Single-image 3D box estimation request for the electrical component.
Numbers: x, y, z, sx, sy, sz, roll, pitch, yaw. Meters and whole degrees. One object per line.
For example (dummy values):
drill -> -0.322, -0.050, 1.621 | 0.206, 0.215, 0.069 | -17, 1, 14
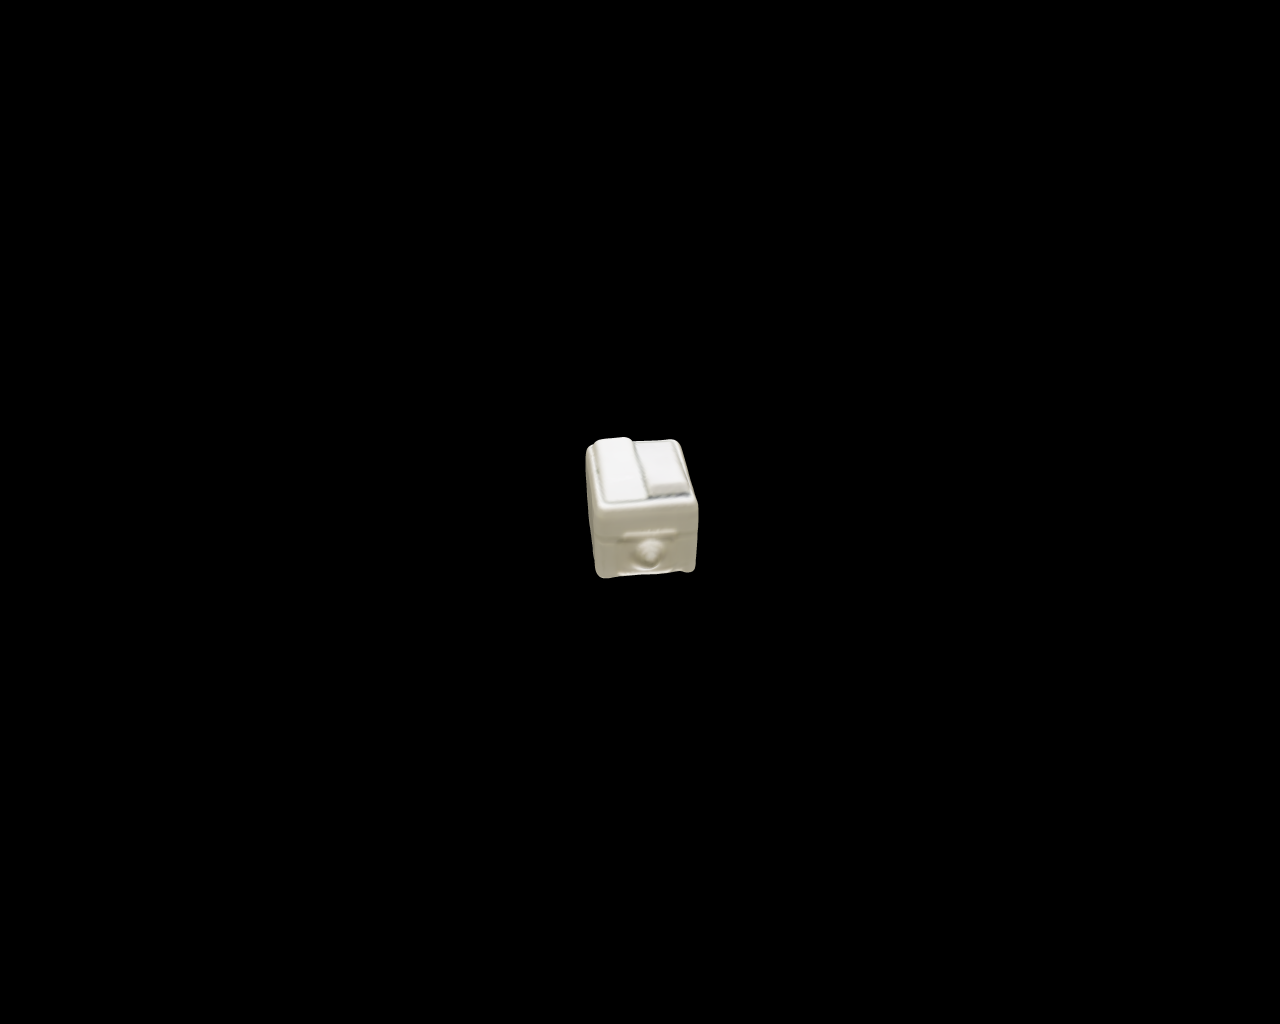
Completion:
electrical component -> 0.001, -0.003, 0.650 | 0.062, 0.061, 0.096 | -3, 34, -5
